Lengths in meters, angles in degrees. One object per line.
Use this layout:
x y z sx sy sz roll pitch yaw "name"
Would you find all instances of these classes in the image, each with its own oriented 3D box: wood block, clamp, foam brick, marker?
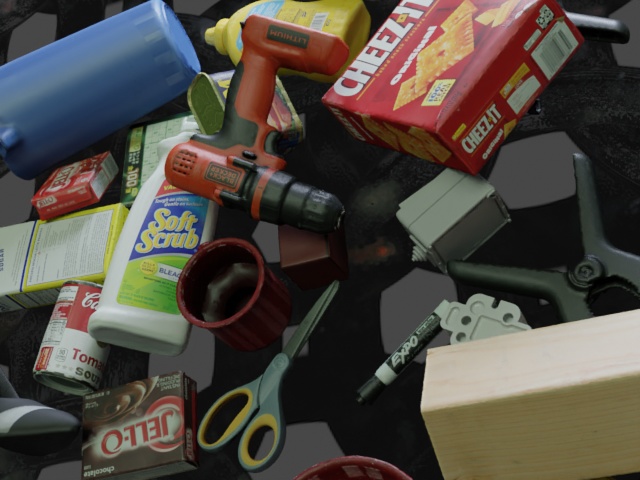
0.192 0.124 0.822 0.206 0.091 0.090 -13 25 16 "wood block"
0.223 -0.211 1.048 0.120 0.039 0.171 -29 54 12 "clamp"
-0.007 0.001 1.036 0.051 0.053 0.078 -16 56 17 "foam brick"
0.233 0.025 0.914 0.164 0.036 0.210 -47 55 -5 "clamp"
0.077 0.103 0.958 0.121 0.020 0.020 -45 53 -3 "marker"

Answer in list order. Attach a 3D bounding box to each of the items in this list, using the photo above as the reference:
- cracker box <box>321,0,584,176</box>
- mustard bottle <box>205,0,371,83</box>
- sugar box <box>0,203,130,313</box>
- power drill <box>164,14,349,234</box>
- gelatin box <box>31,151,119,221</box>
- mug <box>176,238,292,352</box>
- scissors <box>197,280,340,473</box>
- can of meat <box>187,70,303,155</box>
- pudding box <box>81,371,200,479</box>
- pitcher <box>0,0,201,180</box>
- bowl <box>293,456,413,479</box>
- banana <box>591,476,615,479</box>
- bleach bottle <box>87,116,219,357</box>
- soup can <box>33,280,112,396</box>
0.116 -0.160 1.009 0.164 0.072 0.214 -51 32 -7 "cracker box"
-0.045 -0.222 1.176 0.192 0.058 0.096 8 66 29 "mustard bottle"
-0.287 0.022 1.168 0.176 0.048 0.093 -11 57 25 "sugar box"
-0.038 -0.110 1.014 0.184 0.057 0.187 19 82 14 "power drill"
-0.272 -0.062 1.189 0.073 0.030 0.089 -17 24 15 "gelatin box"
-0.084 0.049 1.028 0.093 0.081 0.117 -39 53 2 "mug"
-0.029 0.134 0.995 0.202 0.016 0.096 -43 55 -2 "scissors"
-0.077 -0.129 1.107 0.083 0.058 0.102 -17 74 -34 "can of meat"
-0.172 0.183 1.023 0.114 0.039 0.090 -16 58 17 "pudding box"
-0.264 -0.181 1.229 0.243 0.145 0.149 -25 67 8 "pitcher"
0.029 0.262 0.870 0.162 0.055 0.162 -12 59 20 "bowl"
0.214 0.215 0.821 0.198 0.037 0.069 20 93 35 "banana"
-0.158 -0.014 1.088 0.102 0.068 0.251 15 67 -12 "bleach bottle"
-0.245 0.100 1.088 0.069 0.068 0.102 2 64 27 "soup can"
